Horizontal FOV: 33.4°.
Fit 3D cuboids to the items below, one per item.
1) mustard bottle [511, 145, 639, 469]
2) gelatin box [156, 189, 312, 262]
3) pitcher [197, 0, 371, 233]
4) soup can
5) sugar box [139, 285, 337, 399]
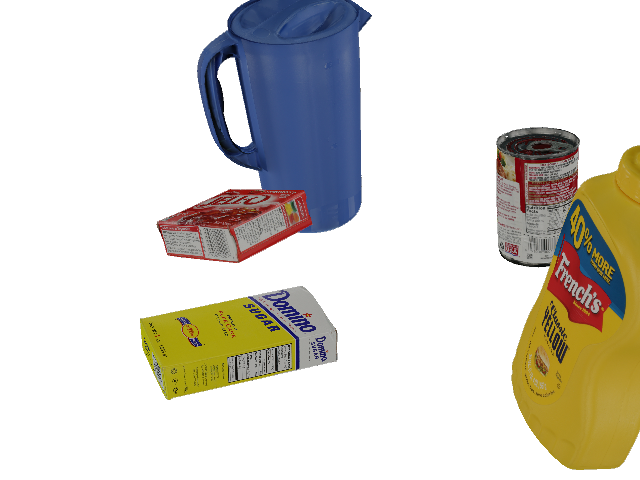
[{"bbox_3d":[0.154,0.024,0.554,0.058,0.192,0.096,2,38,-12],"label":"mustard bottle"},{"bbox_3d":[-0.063,-0.013,0.767,0.073,0.030,0.089,-28,21,-38],"label":"gelatin box"},{"bbox_3d":[-0.027,-0.129,1.124,0.149,0.243,0.144,8,38,19],"label":"pitcher"},{"bbox_3d":[0.184,-0.037,0.904,0.068,0.102,0.068,-4,25,2],"label":"soup can"},{"bbox_3d":[-0.081,0.097,1.051,0.176,0.048,0.093,-14,32,-18],"label":"sugar box"}]
